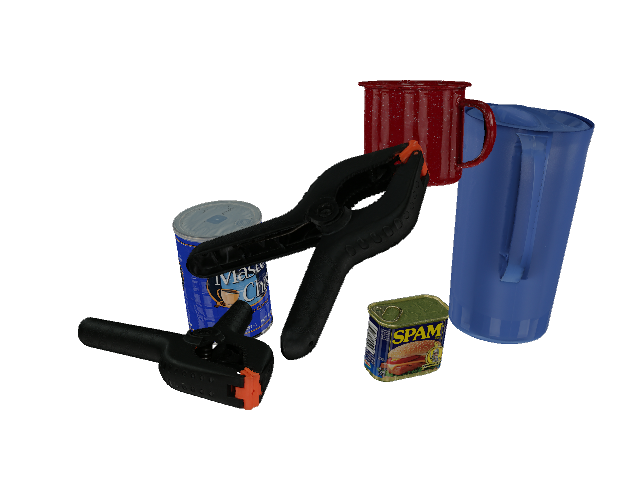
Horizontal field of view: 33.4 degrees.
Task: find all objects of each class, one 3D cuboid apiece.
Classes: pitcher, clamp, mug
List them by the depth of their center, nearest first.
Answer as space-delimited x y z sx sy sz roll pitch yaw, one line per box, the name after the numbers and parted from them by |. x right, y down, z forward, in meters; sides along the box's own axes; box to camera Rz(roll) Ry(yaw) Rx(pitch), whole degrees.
0.009 0.002 0.680 0.171 0.120 0.039 -34 -38 -8 | clamp
0.088 -0.088 0.874 0.117 0.081 0.093 5 12 26 | mug
-0.092 0.091 0.905 0.164 0.036 0.210 -9 17 -33 | clamp
0.201 -0.016 1.115 0.148 0.243 0.145 -11 24 -39 | pitcher

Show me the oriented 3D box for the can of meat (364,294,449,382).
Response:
0.105 0.121 1.313 0.102 0.084 0.057 -7 29 -25 | can of meat

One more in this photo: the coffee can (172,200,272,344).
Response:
-0.113 0.037 1.250 0.103 0.140 0.103 -4 26 2 | coffee can
